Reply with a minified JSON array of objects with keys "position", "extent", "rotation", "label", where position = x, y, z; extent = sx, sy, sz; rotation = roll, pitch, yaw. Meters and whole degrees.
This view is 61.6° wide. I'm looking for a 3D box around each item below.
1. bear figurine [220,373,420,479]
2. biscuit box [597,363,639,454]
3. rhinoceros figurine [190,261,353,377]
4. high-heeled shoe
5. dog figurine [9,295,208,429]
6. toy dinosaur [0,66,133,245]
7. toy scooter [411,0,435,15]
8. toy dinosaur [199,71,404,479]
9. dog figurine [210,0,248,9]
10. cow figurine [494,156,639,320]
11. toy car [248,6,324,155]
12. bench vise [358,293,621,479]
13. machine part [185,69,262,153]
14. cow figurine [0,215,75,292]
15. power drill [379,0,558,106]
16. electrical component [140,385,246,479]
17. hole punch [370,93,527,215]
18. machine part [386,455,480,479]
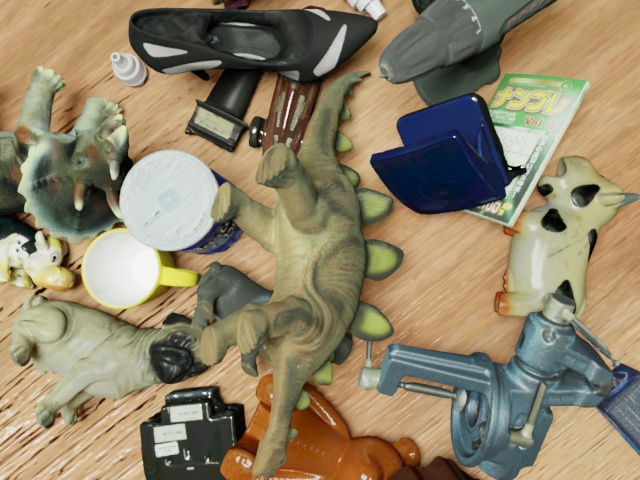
[{"position":[0.010,0.238,0.584],"extent":[0.196,0.132,0.120],"rotation":[25,77,12],"label":"bear figurine"},{"position":[0.391,0.232,0.588],"extent":[0.063,0.059,0.203],"rotation":[-42,85,2],"label":"biscuit box"},{"position":[-0.055,0.094,0.613],"extent":[0.190,0.073,0.112],"rotation":[27,47,0],"label":"rhinoceros figurine"},{"position":[-0.069,-0.224,0.566],"extent":[0.249,0.145,0.086],"rotation":[-14,78,12],"label":"high-heeled shoe"},{"position":[-0.241,0.112,0.636],"extent":[0.191,0.121,0.172],"rotation":[-25,88,-12],"label":"dog figurine"},{"position":[-0.373,-0.094,0.633],"extent":[0.405,0.131,0.192],"rotation":[-1,73,13],"label":"toy dinosaur"},{"position":[0.149,-0.334,0.625],"extent":[0.135,0.075,0.184],"rotation":[-22,56,-8],"label":"toy scooter"},{"position":[-0.006,-0.008,0.548],"extent":[0.105,0.198,0.471],"rotation":[-10,64,43],"label":"toy dinosaur"},{"position":[-0.122,-0.386,0.615],"extent":[0.108,0.191,0.219],"rotation":[-26,100,8],"label":"dog figurine"},{"position":[0.272,-0.001,0.601],"extent":[0.127,0.085,0.194],"rotation":[10,85,11],"label":"cow figurine"},{"position":[-0.027,-0.187,0.653],"extent":[0.089,0.053,0.202],"rotation":[16,86,2],"label":"toy car"},{"position":[0.164,0.146,0.561],"extent":[0.241,0.129,0.223],"rotation":[12,122,-2],"label":"bench vise"},{"position":[-0.109,-0.182,0.666],"extent":[0.084,0.039,0.138],"rotation":[24,90,13],"label":"machine part"},{"position":[-0.374,0.010,0.659],"extent":[0.167,0.068,0.098],"rotation":[11,75,3],"label":"cow figurine"},{"position":[0.149,-0.207,0.564],"extent":[0.232,0.207,0.086],"rotation":[-37,78,-1],"label":"power drill"},{"position":[-0.145,0.242,0.629],"extent":[0.115,0.058,0.134],"rotation":[-5,86,2],"label":"electrical component"},{"position":[0.129,-0.076,0.568],"extent":[0.142,0.092,0.115],"rotation":[-13,116,40],"label":"hole punch"},{"position":[0.114,0.318,0.567],"extent":[0.179,0.056,0.179],"rotation":[-7,111,-18],"label":"machine part"}]
